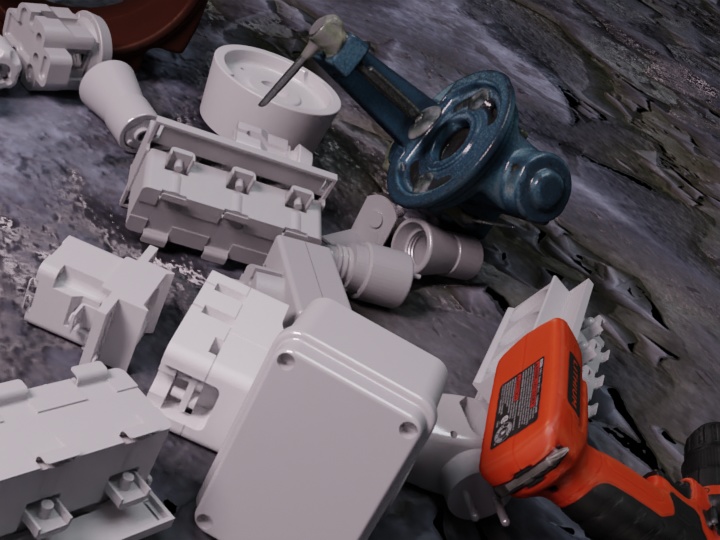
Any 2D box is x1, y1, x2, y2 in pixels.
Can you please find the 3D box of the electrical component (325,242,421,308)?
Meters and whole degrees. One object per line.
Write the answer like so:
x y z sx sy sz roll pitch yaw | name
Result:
0.000 0.000 0.731 0.078 0.040 0.040 15 29 -22 | electrical component

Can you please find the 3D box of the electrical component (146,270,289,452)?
-0.071 0.048 0.569 0.056 0.050 0.089 25 26 -4 | electrical component

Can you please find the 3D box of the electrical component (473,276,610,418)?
0.123 0.060 0.709 0.063 0.079 0.121 50 27 -5 | electrical component

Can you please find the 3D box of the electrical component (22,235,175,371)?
-0.141 0.016 0.575 0.064 0.042 0.081 23 26 -2 | electrical component

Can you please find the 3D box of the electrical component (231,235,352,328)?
-0.052 0.019 0.643 0.076 0.047 0.083 15 29 -23 | electrical component

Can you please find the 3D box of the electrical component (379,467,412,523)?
-0.008 0.085 0.569 0.077 0.043 0.079 29 27 4 | electrical component

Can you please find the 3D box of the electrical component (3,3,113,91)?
-0.222 -0.165 0.801 0.057 0.058 0.078 -7 43 -42 | electrical component

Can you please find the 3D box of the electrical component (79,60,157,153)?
-0.171 -0.116 0.782 0.044 0.044 0.065 -2 43 -44 | electrical component

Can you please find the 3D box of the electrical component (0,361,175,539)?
-0.140 0.083 0.431 0.079 0.063 0.121 42 30 26 | electrical component

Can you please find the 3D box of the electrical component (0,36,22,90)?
-0.266 -0.154 0.768 0.035 0.035 0.061 3 33 -40 | electrical component

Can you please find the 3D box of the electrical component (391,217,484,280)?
0.061 -0.013 0.812 0.065 0.044 0.044 10 31 -40 | electrical component

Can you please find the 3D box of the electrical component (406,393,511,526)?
0.060 0.109 0.590 0.077 0.043 0.079 15 29 -23 | electrical component

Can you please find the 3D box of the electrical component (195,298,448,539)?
-0.018 0.081 0.492 0.078 0.113 0.057 29 24 3 | electrical component

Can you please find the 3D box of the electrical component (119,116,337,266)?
-0.086 -0.042 0.694 0.121 0.078 0.063 17 45 -20 | electrical component

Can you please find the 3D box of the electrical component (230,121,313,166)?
-0.069 -0.068 0.771 0.057 0.058 0.078 18 27 -13 | electrical component

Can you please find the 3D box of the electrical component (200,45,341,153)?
-0.076 -0.128 0.865 0.108 0.060 0.108 21 27 -12 | electrical component
